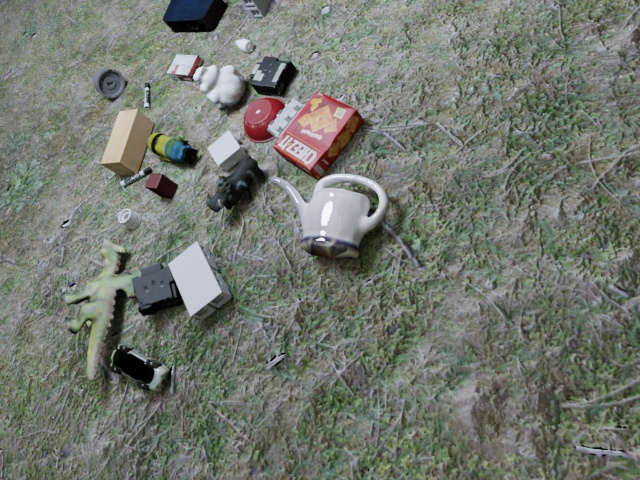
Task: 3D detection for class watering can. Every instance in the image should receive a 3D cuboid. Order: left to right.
[{"bbox_3d":[0.004,-0.066,1.310,0.348,0.102,0.227,6,71,27],"label":"watering can"}]

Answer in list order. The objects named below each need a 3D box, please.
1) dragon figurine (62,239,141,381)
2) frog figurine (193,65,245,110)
[{"bbox_3d":[-0.594,0.173,1.486,0.243,0.120,0.418,-29,59,1],"label":"dragon figurine"},{"bbox_3d":[-0.315,-0.501,1.637,0.124,0.157,0.138,31,83,31],"label":"frog figurine"}]
